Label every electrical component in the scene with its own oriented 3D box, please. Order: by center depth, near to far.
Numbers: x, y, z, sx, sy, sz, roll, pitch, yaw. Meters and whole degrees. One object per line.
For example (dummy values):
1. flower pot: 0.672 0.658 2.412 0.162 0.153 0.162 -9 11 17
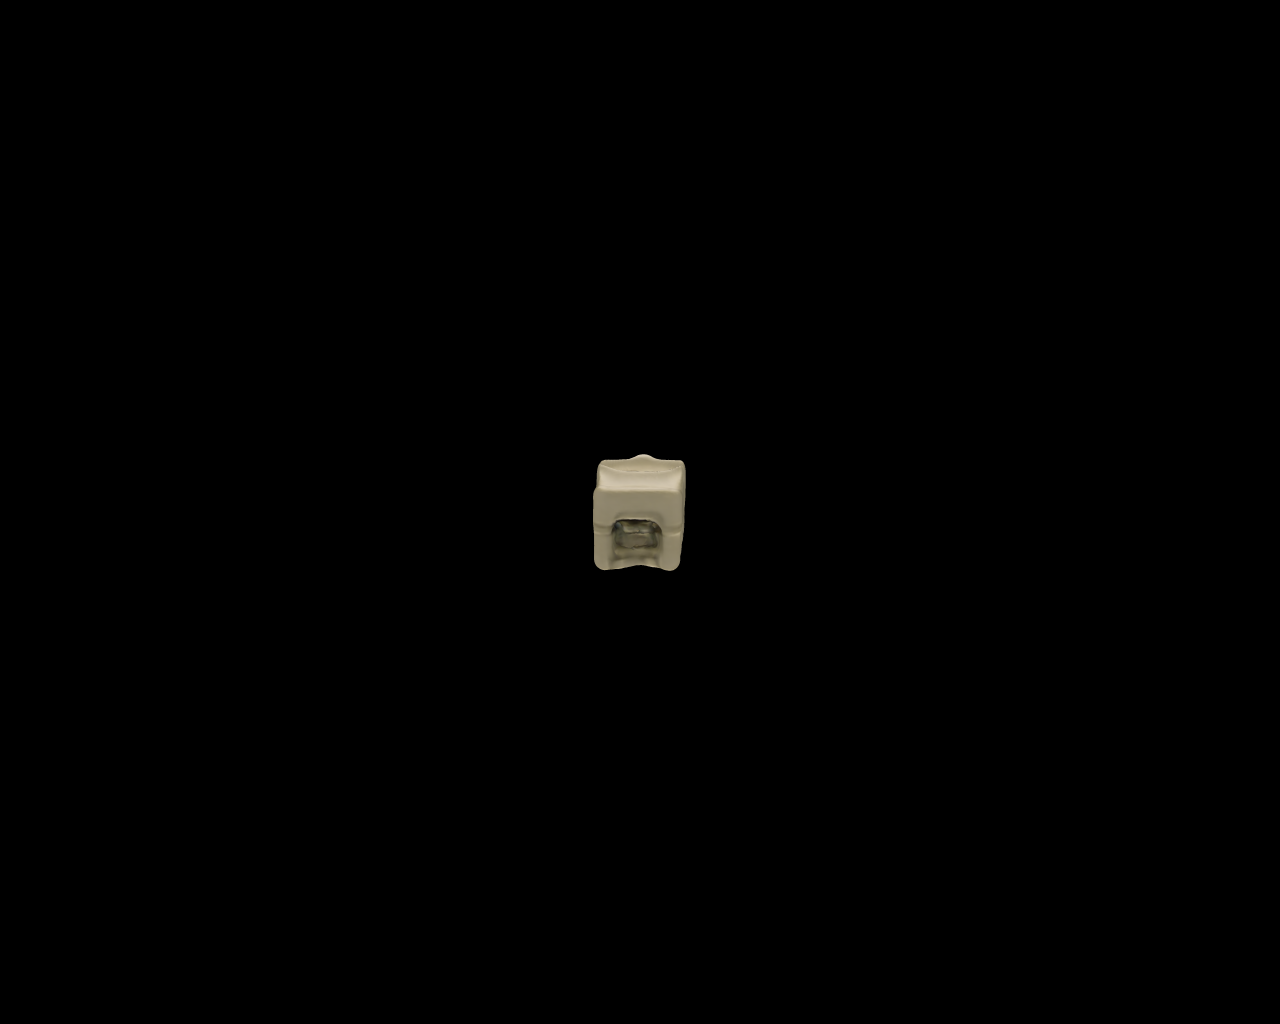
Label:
1. electrical component: 0.001 -0.003 0.650 0.050 0.055 0.089 1 11 4
